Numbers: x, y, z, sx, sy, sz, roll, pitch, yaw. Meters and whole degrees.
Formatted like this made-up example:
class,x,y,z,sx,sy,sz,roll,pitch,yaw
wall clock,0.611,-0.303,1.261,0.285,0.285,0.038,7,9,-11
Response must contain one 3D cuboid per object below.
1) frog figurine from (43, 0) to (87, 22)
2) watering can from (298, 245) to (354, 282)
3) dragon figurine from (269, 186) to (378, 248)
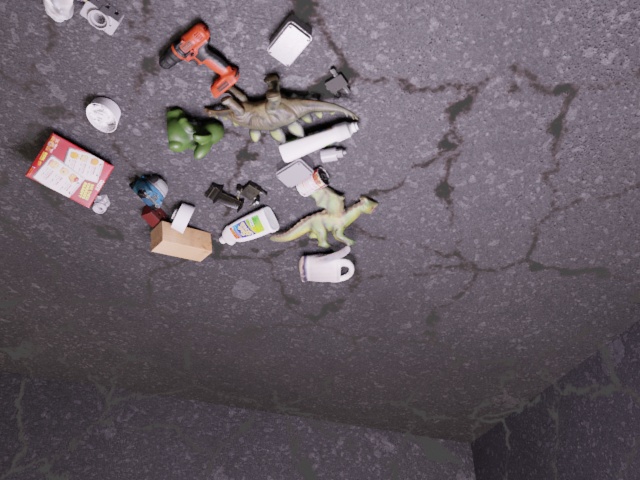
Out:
class,x,y,z,sx,sy,sz,roll,pitch,yaw
frog figurine,-0.667,-0.624,1.294,0.158,0.124,0.136,-18,101,34
watering can,0.023,0.094,2.022,0.224,0.106,0.341,0,154,2
dragon figurine,0.006,-0.094,1.867,0.410,0.125,0.238,-2,120,4
